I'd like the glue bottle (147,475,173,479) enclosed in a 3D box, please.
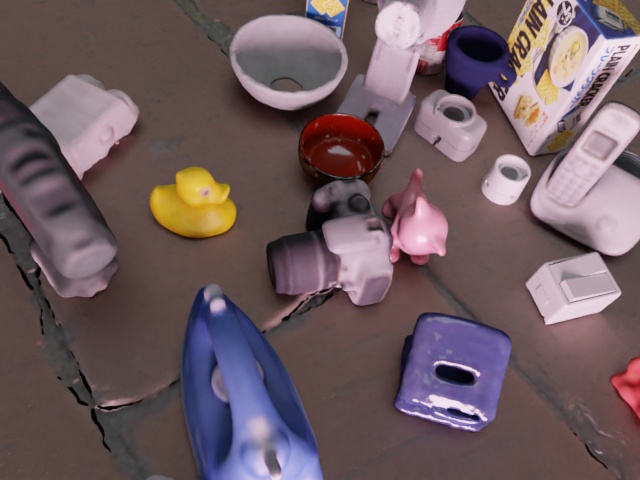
[{"bbox_3d":[-0.125,0.221,0.474,0.078,0.173,0.037,24,59,7],"label":"glue bottle"}]

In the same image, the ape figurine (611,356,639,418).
[{"bbox_3d":[0.379,0.162,0.628,0.076,0.092,0.078,16,58,2],"label":"ape figurine"}]

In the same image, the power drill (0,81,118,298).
[{"bbox_3d":[-0.280,-0.036,0.588,0.076,0.208,0.229,-34,69,-24],"label":"power drill"}]

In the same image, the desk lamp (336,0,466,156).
[{"bbox_3d":[0.109,-0.262,0.776,0.118,0.213,0.203,22,59,6],"label":"desk lamp"}]

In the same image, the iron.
[{"bbox_3d":[-0.082,0.129,0.554,0.119,0.141,0.258,-17,63,-17],"label":"iron"}]

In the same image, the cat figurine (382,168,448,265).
[{"bbox_3d":[0.116,-0.026,0.690,0.067,0.118,0.128,6,58,-4],"label":"cat figurine"}]

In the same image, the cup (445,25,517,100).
[{"bbox_3d":[0.234,-0.248,0.854,0.092,0.095,0.117,-36,69,-25],"label":"cup"}]

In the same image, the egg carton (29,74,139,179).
[{"bbox_3d":[-0.309,-0.143,0.730,0.107,0.069,0.150,27,59,9],"label":"egg carton"}]

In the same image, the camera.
[{"bbox_3d":[0.006,0.002,0.667,0.137,0.101,0.143,-10,61,-13],"label":"camera"}]

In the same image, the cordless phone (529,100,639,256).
[{"bbox_3d":[0.364,-0.076,0.715,0.147,0.185,0.094,29,60,10],"label":"cordless phone"}]

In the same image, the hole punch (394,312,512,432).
[{"bbox_3d":[0.141,0.141,0.608,0.108,0.091,0.101,14,58,1],"label":"hole punch"}]

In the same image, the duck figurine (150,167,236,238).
[{"bbox_3d":[-0.154,-0.054,0.688,0.104,0.086,0.077,9,58,-2],"label":"duck figurine"}]

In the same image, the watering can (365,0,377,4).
[{"bbox_3d":[0.102,-0.501,0.931,0.172,0.194,0.101,28,59,9],"label":"watering can"}]

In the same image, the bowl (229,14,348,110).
[{"bbox_3d":[-0.046,-0.243,0.824,0.167,0.075,0.167,4,59,-6],"label":"bowl"}]
